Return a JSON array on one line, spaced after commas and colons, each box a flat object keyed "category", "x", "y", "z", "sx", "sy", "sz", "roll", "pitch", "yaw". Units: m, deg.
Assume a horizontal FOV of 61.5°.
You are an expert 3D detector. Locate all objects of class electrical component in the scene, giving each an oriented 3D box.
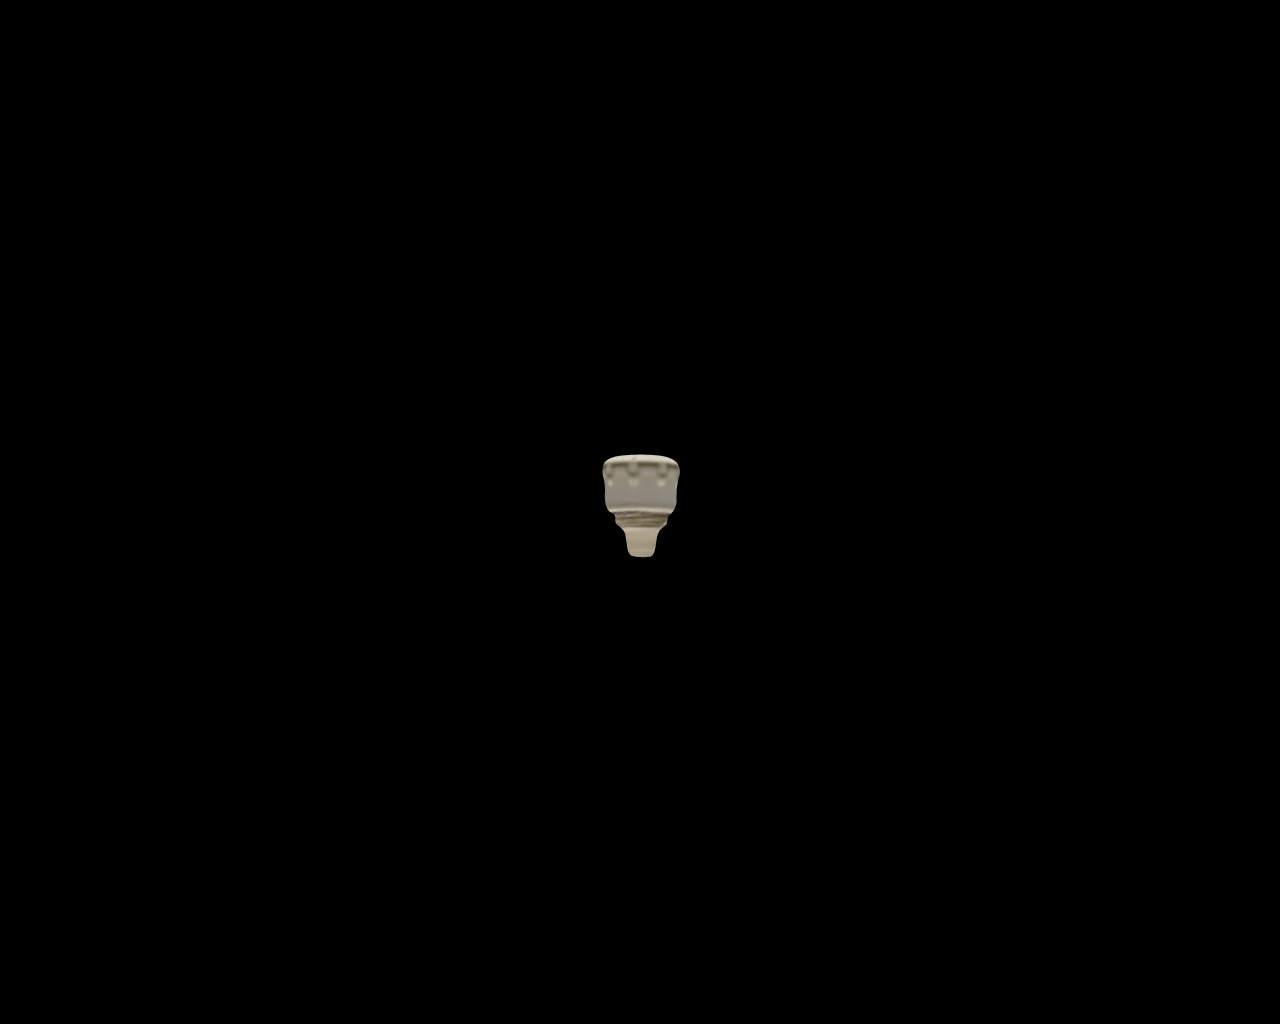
[{"category": "electrical component", "x": 0.001, "y": -0.003, "z": 0.650, "sx": 0.048, "sy": 0.062, "sz": 0.048, "roll": 0, "pitch": -3, "yaw": 0}]
